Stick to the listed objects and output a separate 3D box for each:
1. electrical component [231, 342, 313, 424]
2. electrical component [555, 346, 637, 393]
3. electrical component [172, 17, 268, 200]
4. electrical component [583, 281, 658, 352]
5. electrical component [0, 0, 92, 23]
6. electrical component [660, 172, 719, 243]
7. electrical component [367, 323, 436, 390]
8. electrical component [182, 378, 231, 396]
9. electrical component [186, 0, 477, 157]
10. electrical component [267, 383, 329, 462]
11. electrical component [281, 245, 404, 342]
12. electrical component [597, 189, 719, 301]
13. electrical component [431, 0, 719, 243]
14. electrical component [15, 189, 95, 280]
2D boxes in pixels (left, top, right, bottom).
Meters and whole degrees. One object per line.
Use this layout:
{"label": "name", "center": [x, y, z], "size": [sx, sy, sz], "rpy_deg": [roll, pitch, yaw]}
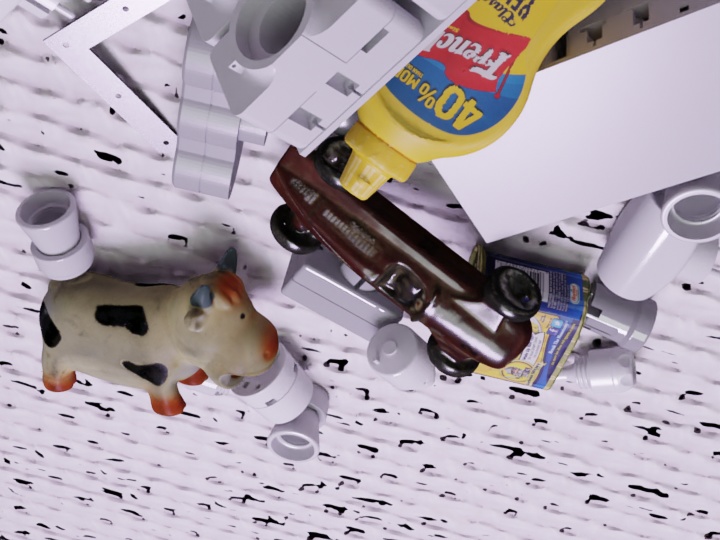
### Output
{"label": "electrical component", "center": [-0.071, 0.093, 0.879], "size": [0.055, 0.055, 0.047], "rpy_deg": [-17, 133, 27]}
{"label": "electrical component", "center": [0.178, 0.077, 0.821], "size": [0.061, 0.035, 0.035], "rpy_deg": [-7, 133, 22]}
{"label": "electrical component", "center": [-0.074, -0.100, 0.681], "size": [0.074, 0.052, 0.138], "rpy_deg": [13, 137, -4]}
{"label": "electrical component", "center": [0.183, 0.032, 0.771], "size": [0.046, 0.040, 0.040], "rpy_deg": [22, 136, -1]}
{"label": "electrical component", "center": [-0.197, -0.175, 0.638], "size": [0.083, 0.047, 0.076], "rpy_deg": [-29, 137, 35]}
{"label": "electrical component", "center": [0.205, -0.054, 0.657], "size": [0.044, 0.065, 0.044], "rpy_deg": [6, 136, 6]}
{"label": "electrical component", "center": [0.035, 0.068, 0.779], "size": [0.040, 0.040, 0.078], "rpy_deg": [-10, 153, 22]}
{"label": "electrical component", "center": [-0.119, 0.089, 0.900], "size": [0.061, 0.035, 0.035], "rpy_deg": [20, 136, -11]}
{"label": "electrical component", "center": [0.002, -0.160, 0.521], "size": [0.186, 0.105, 0.060], "rpy_deg": [-40, 144, 23]}
{"label": "electrical component", "center": [-0.051, 0.128, 0.909], "size": [0.045, 0.055, 0.045], "rpy_deg": [6, 136, 6]}
{"label": "electrical component", "center": [0.000, 0.000, 0.772], "size": [0.083, 0.047, 0.075], "rpy_deg": [30, 132, -16]}
{"label": "electrical component", "center": [0.210, -0.014, 0.712], "size": [0.079, 0.043, 0.077], "rpy_deg": [18, 136, -6]}
{"label": "electrical component", "center": [0.137, -0.097, 0.631], "size": [0.186, 0.060, 0.105], "rpy_deg": [-17, 129, 27]}
{"label": "electrical component", "center": [-0.225, -0.026, 0.798], "size": [0.045, 0.045, 0.055], "rpy_deg": [2, 136, 11]}
